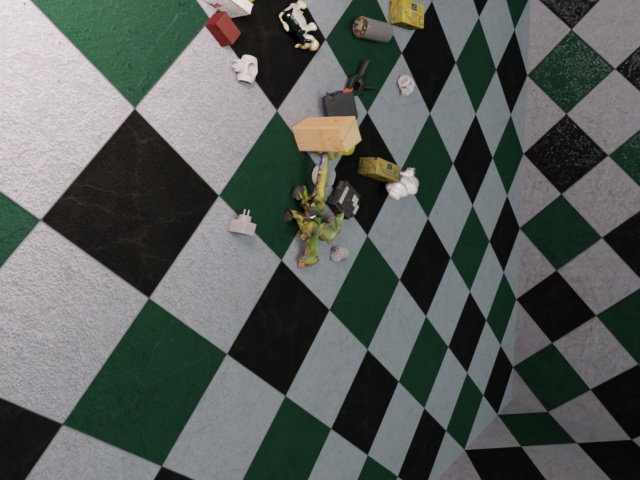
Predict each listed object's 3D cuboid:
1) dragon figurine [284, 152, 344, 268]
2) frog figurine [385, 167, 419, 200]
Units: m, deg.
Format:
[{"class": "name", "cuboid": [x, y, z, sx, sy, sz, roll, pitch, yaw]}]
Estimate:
[{"class": "dragon figurine", "cuboid": [0.006, -0.091, 1.810, 0.240, 0.123, 0.412, 30, 82, -55]}, {"class": "frog figurine", "cuboid": [0.342, -0.217, 2.158, 0.120, 0.137, 0.163, 92, 10, -53]}]
